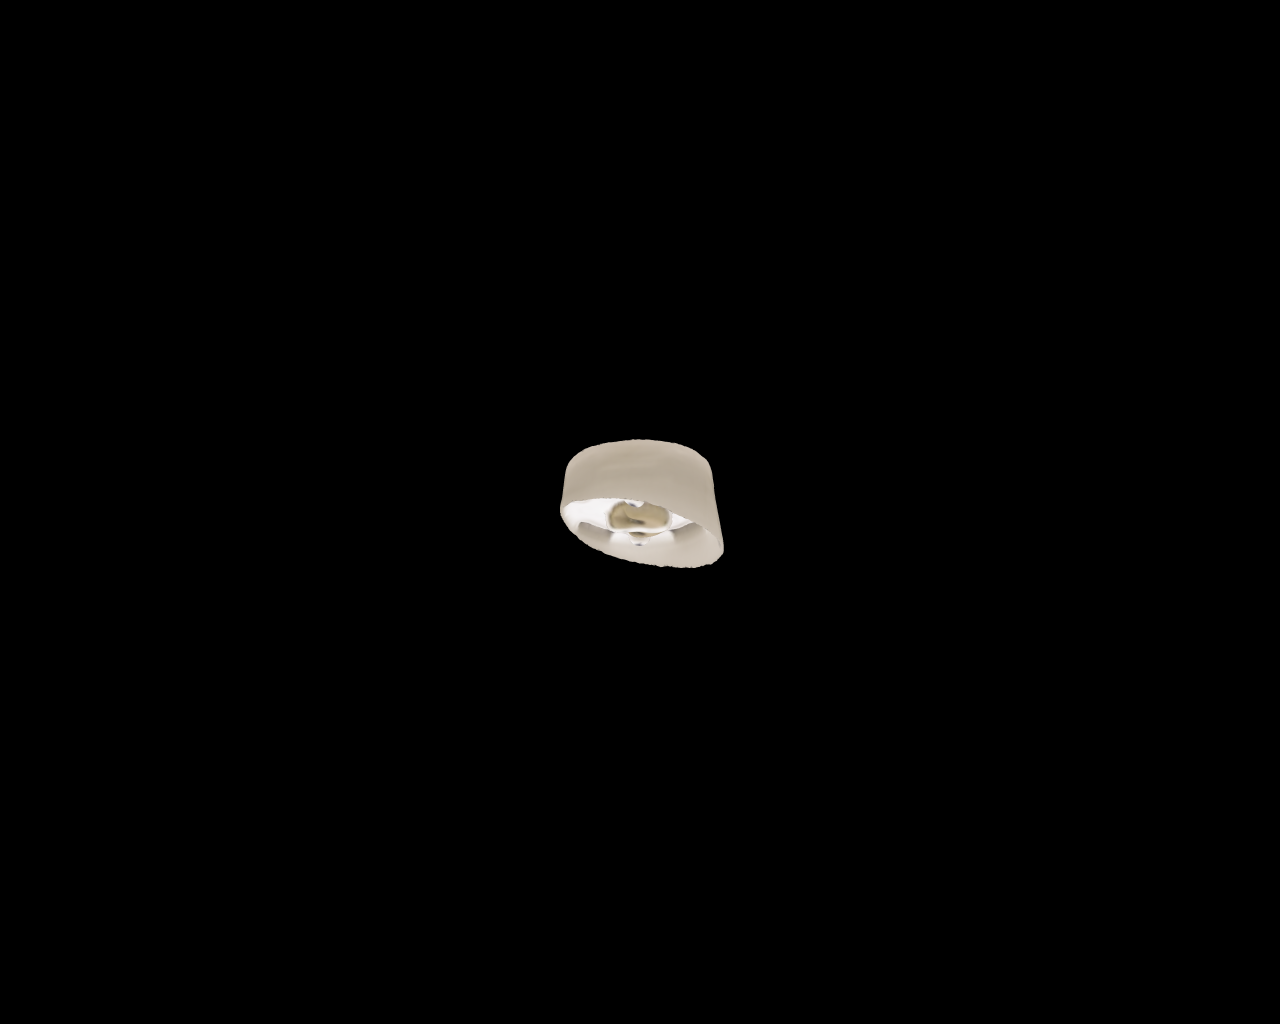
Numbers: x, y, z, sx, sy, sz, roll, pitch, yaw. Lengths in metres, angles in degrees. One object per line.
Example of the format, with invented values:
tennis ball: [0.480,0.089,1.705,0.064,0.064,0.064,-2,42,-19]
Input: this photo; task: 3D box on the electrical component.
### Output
electrical component: [0.001,-0.003,0.650,0.099,0.064,0.099,0,-24,0]
